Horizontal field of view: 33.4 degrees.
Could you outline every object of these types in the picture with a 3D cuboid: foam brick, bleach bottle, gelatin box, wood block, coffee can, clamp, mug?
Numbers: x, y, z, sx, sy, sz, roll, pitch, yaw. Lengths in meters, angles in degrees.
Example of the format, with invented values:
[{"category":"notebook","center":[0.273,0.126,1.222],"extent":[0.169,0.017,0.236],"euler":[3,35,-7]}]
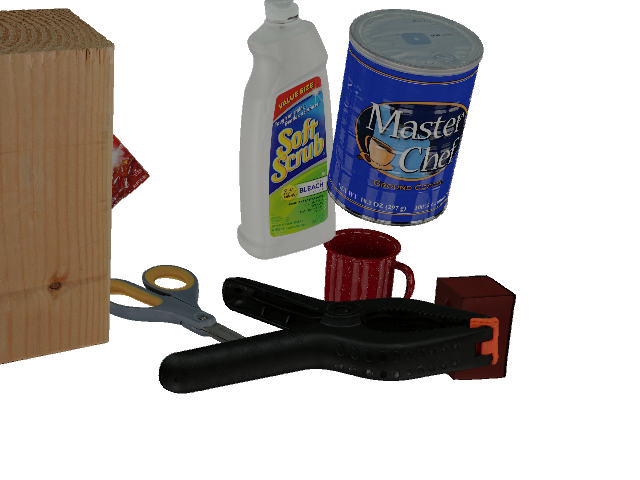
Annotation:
[{"category":"foam brick","center":[0.129,0.074,0.918],"extent":[0.051,0.078,0.053],"euler":[-3,18,-20]},{"category":"bleach bottle","center":[-0.038,-0.111,1.036],"extent":[0.102,0.251,0.068],"euler":[-16,31,-22]},{"category":"gelatin box","center":[-0.232,-0.065,1.088],"extent":[0.089,0.073,0.030],"euler":[-42,30,-5]},{"category":"wood block","center":[-0.190,-0.035,0.684],"extent":[0.090,0.206,0.090],"euler":[-10,31,-30]},{"category":"coffee can","center":[0.064,-0.097,0.844],"extent":[0.102,0.140,0.103],"euler":[6,35,-4]},{"category":"clamp","center":[0.010,0.059,0.709],"extent":[0.210,0.036,0.164],"euler":[-1,18,3]},{"category":"mug","center":[0.058,0.043,1.271],"extent":[0.117,0.081,0.093],"euler":[14,25,22]}]

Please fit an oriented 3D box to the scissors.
[{"category":"scissors","center":[-0.092,0.058,0.871],"extent":[0.202,0.016,0.096],"euler":[14,27,23]}]
